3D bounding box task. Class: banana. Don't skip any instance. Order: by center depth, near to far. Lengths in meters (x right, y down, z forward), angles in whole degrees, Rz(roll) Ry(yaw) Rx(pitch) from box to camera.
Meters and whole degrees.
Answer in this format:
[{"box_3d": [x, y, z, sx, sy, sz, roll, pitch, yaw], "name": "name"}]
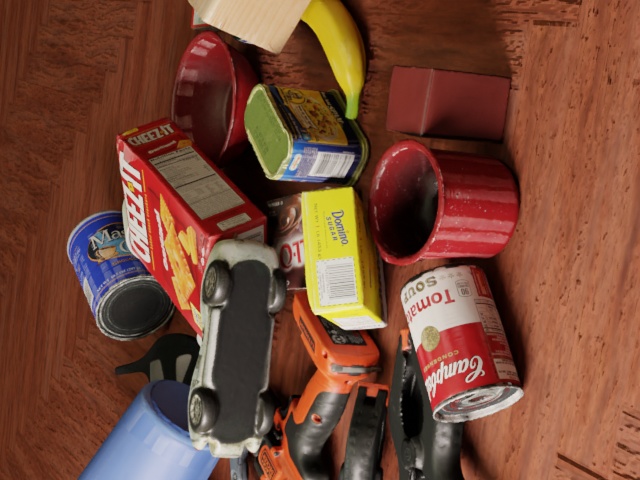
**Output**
[{"box_3d": [0.000, -0.201, 1.010, 0.070, 0.037, 0.198, -57, 42, 32], "name": "banana"}]

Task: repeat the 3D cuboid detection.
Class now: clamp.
[{"box_3d": [0.090, 0.172, 0.835, 0.165, 0.036, 0.210, 161, 110, -66], "name": "clamp"}, {"box_3d": [0.035, 0.209, 0.906, 0.120, 0.039, 0.171, 81, -159, -77], "name": "clamp"}]

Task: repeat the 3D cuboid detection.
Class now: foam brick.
[{"box_3d": [0.097, -0.104, 0.812, 0.053, 0.078, 0.051, 22, 108, 57], "name": "foam brick"}]

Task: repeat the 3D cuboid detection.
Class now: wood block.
[{"box_3d": [-0.035, -0.290, 0.980, 0.206, 0.090, 0.090, -56, 39, 20], "name": "wood block"}]

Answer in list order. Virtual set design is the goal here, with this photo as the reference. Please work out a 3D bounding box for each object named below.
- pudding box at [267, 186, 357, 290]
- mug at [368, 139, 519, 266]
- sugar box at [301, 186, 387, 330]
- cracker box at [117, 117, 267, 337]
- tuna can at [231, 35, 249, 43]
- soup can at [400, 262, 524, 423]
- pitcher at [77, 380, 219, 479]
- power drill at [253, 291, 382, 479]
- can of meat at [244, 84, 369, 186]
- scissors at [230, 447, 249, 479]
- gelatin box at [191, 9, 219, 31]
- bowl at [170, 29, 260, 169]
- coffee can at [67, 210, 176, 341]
[{"box_3d": [-0.007, 0.001, 1.007, 0.114, 0.039, 0.090, -11, 80, 58], "name": "pudding box"}, {"box_3d": [0.090, -0.019, 0.812, 0.117, 0.081, 0.093, -56, 43, 40], "name": "mug"}, {"box_3d": [0.024, 0.020, 0.859, 0.176, 0.048, 0.093, 35, -130, -76], "name": "sugar box"}, {"box_3d": [-0.135, -0.004, 1.119, 0.214, 0.072, 0.164, 44, 145, 41], "name": "cracker box"}, {"box_3d": [-0.067, -0.250, 1.127, 0.086, 0.033, 0.086, -7, 82, 58], "name": "tuna can"}, {"box_3d": [0.104, 0.076, 0.797, 0.069, 0.068, 0.102, -46, 50, 47], "name": "soup can"}, {"box_3d": [-0.197, 0.278, 1.144, 0.149, 0.144, 0.243, 42, 110, 24], "name": "pitcher"}, {"box_3d": [-0.017, 0.144, 1.001, 0.185, 0.057, 0.188, 53, 133, 49], "name": "power drill"}, {"box_3d": [-0.015, -0.097, 0.985, 0.058, 0.083, 0.102, -61, 41, 36], "name": "can of meat"}, {"box_3d": [-0.078, 0.238, 1.130, 0.096, 0.016, 0.202, -42, 54, 49], "name": "scissors"}, {"box_3d": [-0.112, -0.276, 1.207, 0.089, 0.030, 0.073, 13, 98, 58], "name": "gelatin box"}, {"box_3d": [-0.107, -0.145, 1.164, 0.162, 0.055, 0.162, -7, 82, 58], "name": "bowl"}, {"box_3d": [-0.250, 0.043, 1.338, 0.140, 0.102, 0.103, 55, 133, 44], "name": "coffee can"}]
